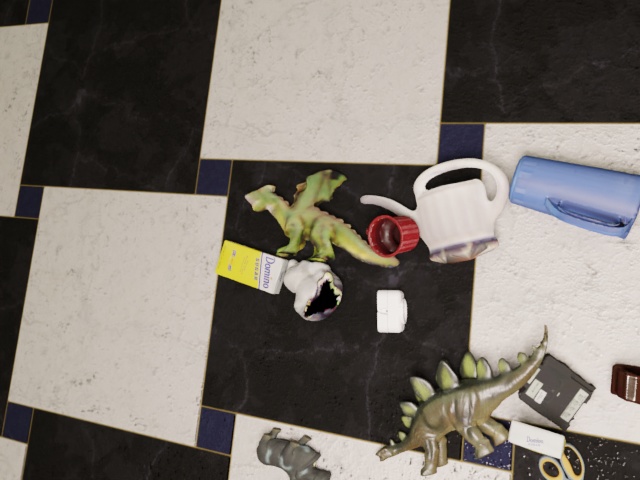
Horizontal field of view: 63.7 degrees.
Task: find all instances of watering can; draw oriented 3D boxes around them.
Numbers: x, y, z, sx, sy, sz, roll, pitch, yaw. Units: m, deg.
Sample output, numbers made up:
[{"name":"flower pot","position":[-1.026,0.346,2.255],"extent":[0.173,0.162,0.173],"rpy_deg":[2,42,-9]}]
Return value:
[{"name":"watering can","position":[0.263,-0.054,1.173],"extent":[0.345,0.104,0.226],"rpy_deg":[-16,80,32]}]

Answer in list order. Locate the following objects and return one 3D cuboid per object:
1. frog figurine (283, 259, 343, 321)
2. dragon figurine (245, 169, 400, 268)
[{"name":"frog figurine","position":[-0.024,0.117,1.256],"extent":[0.161,0.122,0.137],"rpy_deg":[26,102,56]},{"name":"dragon figurine","position":[0.004,-0.064,1.263],"extent":[0.410,0.121,0.246],"rpy_deg":[5,76,16]}]
